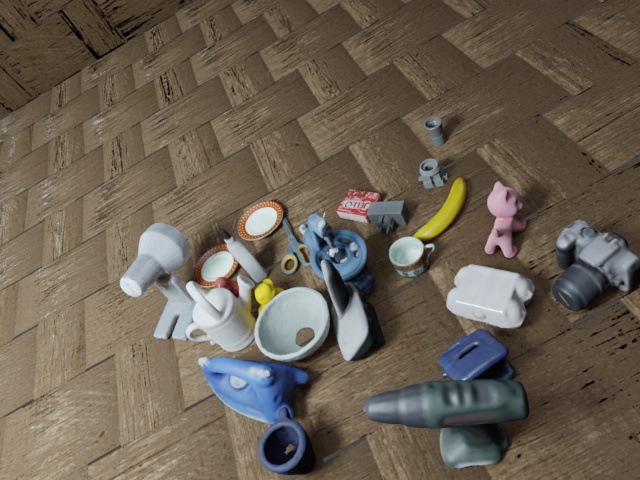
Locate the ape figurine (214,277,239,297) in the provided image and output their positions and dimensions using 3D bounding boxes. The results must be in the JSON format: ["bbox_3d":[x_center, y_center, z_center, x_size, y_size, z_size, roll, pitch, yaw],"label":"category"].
[{"bbox_3d":[-0.214,0.119,1.322,0.077,0.092,0.076,-12,49,21],"label":"ape figurine"}]

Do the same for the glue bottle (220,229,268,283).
[{"bbox_3d":[-0.184,0.028,1.325,0.037,0.174,0.078,-41,45,-7],"label":"glue bottle"}]

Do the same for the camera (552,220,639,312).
[{"bbox_3d":[0.461,0.047,1.001,0.137,0.101,0.142,-40,45,-6],"label":"camera"}]

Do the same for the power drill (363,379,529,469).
[{"bbox_3d":[0.204,0.277,0.873,0.229,0.209,0.075,-16,47,17],"label":"power drill"}]

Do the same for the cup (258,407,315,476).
[{"bbox_3d":[-0.050,0.367,1.019,0.091,0.095,0.117,-19,47,14],"label":"cup"}]

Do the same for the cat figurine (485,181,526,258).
[{"bbox_3d":[0.359,-0.048,1.126,0.067,0.118,0.128,6,57,33],"label":"cat figurine"}]

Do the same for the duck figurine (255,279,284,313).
[{"bbox_3d":[-0.112,0.134,1.257,0.077,0.086,0.104,-14,48,19],"label":"duck figurine"}]

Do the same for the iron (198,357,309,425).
[{"bbox_3d":[-0.159,0.270,1.129,0.257,0.142,0.119,4,55,31],"label":"iron"}]

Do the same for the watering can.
[{"bbox_3d":[-0.216,0.146,1.228,0.100,0.195,0.173,19,64,39],"label":"watering can"}]

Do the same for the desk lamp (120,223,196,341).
[{"bbox_3d":[-0.363,0.097,1.337,0.117,0.214,0.203,-4,52,27],"label":"desk lamp"}]

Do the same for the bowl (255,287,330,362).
[{"bbox_3d":[-0.046,0.186,1.185,0.167,0.075,0.167,-15,47,18],"label":"bowl"}]

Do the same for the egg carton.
[{"bbox_3d":[0.312,0.105,1.057,0.149,0.070,0.107,11,59,35],"label":"egg carton"}]

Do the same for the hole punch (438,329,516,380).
[{"bbox_3d":[0.262,0.207,0.983,0.108,0.091,0.100,-36,45,-2],"label":"hole punch"}]

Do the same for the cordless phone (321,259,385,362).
[{"bbox_3d":[0.045,0.133,1.100,0.094,0.186,0.147,-28,45,6],"label":"cordless phone"}]

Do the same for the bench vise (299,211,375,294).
[{"bbox_3d":[0.005,0.014,1.198,0.206,0.220,0.122,17,63,38],"label":"bench vise"}]
